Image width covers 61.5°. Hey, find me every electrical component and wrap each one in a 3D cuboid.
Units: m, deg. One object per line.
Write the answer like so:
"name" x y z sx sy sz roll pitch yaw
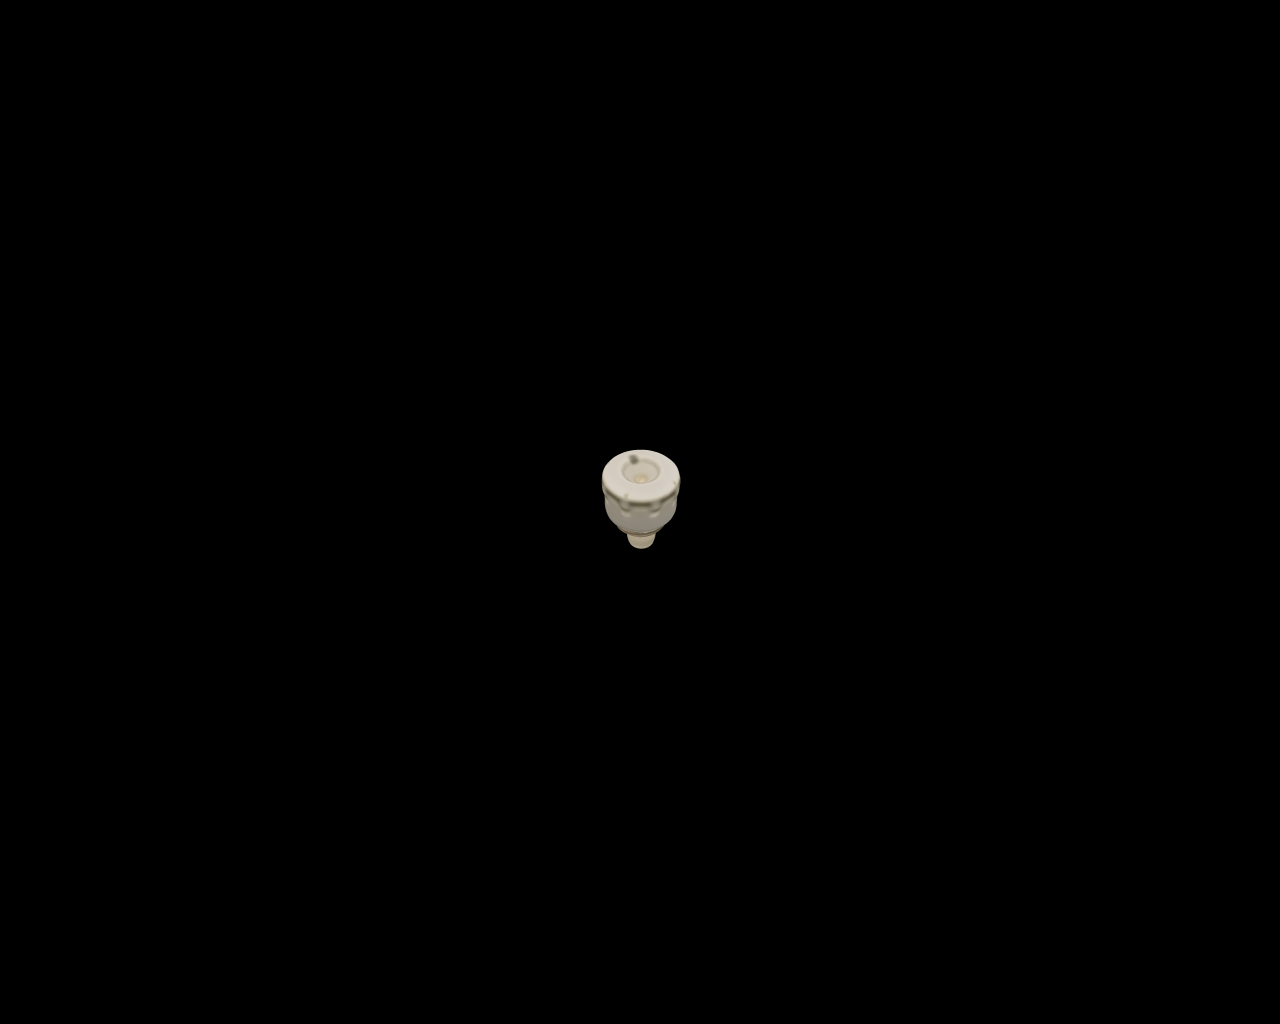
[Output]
"electrical component" 0.001 -0.003 0.650 0.048 0.062 0.048 0 44 0
